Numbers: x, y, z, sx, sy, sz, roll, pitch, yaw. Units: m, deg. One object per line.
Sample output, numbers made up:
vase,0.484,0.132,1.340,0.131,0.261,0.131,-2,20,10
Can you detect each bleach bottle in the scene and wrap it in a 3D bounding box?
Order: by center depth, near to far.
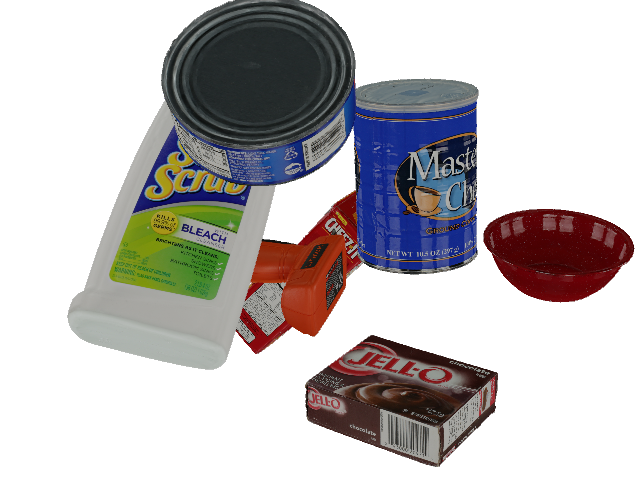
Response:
bleach bottle,-0.078,-0.049,0.689,0.102,0.250,0.068,14,-23,-4

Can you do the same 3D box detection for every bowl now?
bowl,0.259,0.022,1.174,0.162,0.055,0.162,-1,27,0

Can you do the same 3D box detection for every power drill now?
power drill,-0.082,0.032,0.914,0.188,0.057,0.184,8,31,17

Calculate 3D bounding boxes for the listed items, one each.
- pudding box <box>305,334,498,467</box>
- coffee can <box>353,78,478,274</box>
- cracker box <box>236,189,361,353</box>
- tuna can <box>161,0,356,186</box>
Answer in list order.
pudding box,0.059,0.113,0.776,0.114,0.039,0.089,16,29,31
coffee can,0.079,-0.055,0.884,0.103,0.140,0.103,-3,19,1
cracker box,0.001,0.023,1.260,0.214,0.072,0.164,-43,-3,30
tuna can,-0.026,-0.067,0.481,0.086,0.086,0.034,0,-31,5
